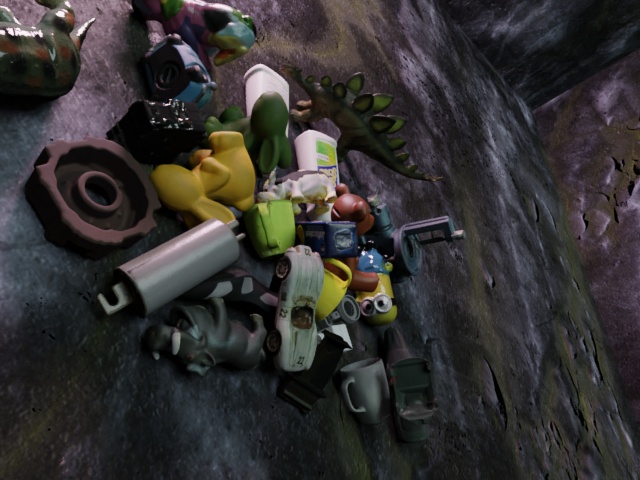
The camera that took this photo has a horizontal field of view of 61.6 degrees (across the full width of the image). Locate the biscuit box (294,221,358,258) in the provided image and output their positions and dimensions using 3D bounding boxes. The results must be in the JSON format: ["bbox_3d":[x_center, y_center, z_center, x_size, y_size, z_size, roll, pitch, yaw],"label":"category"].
[{"bbox_3d":[-0.002,-0.003,0.963,0.059,0.203,0.062,-2,92,-24],"label":"biscuit box"}]

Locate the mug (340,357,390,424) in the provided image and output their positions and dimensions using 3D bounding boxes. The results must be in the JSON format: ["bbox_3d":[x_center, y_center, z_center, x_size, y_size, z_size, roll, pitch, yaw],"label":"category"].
[{"bbox_3d":[0.084,0.280,0.978,0.109,0.081,0.107,-14,85,-57],"label":"mug"}]

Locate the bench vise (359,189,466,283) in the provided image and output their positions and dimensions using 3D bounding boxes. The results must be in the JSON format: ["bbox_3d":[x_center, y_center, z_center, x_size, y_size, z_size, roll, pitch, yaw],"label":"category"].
[{"bbox_3d":[0.202,-0.013,1.211,0.129,0.241,0.223,-25,102,-58],"label":"bench vise"}]

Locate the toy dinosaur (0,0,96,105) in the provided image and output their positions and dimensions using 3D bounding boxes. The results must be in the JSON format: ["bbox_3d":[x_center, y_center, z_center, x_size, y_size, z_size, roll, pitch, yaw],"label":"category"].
[{"bbox_3d":[-0.410,-0.243,0.722,0.405,0.131,0.192,-33,104,-59],"label":"toy dinosaur"}]

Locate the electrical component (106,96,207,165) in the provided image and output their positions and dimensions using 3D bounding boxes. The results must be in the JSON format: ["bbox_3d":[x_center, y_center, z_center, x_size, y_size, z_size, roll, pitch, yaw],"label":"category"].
[{"bbox_3d":[-0.251,-0.171,0.858,0.134,0.115,0.058,-7,74,-51],"label":"electrical component"}]

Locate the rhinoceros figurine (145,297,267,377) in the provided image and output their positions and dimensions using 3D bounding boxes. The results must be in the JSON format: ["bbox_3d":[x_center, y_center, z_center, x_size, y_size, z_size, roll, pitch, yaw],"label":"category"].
[{"bbox_3d":[-0.164,0.145,0.784,0.190,0.073,0.112,24,60,-43],"label":"rhinoceros figurine"}]

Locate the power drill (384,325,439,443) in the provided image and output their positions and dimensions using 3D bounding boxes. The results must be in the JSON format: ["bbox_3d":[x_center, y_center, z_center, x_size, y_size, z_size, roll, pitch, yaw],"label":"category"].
[{"bbox_3d":[0.160,0.266,1.018,0.086,0.207,0.232,-7,74,-5],"label":"power drill"}]

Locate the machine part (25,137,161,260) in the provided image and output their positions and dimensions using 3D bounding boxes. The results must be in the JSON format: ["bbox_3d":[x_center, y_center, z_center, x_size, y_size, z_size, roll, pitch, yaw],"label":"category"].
[{"bbox_3d":[-0.314,-0.061,0.753,0.179,0.056,0.179,31,43,-34],"label":"machine part"}]

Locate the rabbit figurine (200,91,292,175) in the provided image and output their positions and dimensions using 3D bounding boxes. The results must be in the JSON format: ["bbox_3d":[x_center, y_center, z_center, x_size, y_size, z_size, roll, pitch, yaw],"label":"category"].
[{"bbox_3d":[-0.122,-0.192,0.982,0.159,0.170,0.121,59,36,0],"label":"rabbit figurine"}]

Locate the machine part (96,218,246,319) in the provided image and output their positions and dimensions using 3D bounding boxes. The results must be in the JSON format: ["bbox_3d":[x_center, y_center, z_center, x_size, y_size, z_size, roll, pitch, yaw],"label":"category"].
[{"bbox_3d":[-0.201,0.036,0.769,0.243,0.079,0.079,-34,94,-39],"label":"machine part"}]

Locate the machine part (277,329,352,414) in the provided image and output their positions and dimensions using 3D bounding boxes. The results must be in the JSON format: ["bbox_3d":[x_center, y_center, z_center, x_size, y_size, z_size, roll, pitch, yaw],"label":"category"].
[{"bbox_3d":[-0.008,0.216,0.898,0.084,0.039,0.139,41,77,-18],"label":"machine part"}]

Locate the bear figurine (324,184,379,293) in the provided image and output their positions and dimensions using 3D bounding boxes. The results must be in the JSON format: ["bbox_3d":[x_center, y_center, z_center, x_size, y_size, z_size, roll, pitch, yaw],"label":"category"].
[{"bbox_3d":[0.064,-0.003,1.052,0.132,0.195,0.120,4,26,-35],"label":"bear figurine"}]

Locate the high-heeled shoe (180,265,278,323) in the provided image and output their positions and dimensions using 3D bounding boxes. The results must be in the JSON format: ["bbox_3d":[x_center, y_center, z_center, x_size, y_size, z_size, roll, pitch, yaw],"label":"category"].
[{"bbox_3d":[-0.121,0.114,0.881,0.249,0.086,0.145,-7,103,-34],"label":"high-heeled shoe"}]

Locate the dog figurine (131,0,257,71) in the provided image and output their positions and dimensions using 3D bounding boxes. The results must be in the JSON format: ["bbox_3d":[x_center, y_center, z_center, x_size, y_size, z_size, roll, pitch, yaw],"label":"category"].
[{"bbox_3d":[-0.245,-0.430,1.005,0.219,0.192,0.108,51,40,-39],"label":"dog figurine"}]

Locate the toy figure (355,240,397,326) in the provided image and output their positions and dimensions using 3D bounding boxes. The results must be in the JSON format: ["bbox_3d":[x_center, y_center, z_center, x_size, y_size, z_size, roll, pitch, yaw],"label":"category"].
[{"bbox_3d":[0.119,0.094,1.153,0.089,0.082,0.180,22,47,-41],"label":"toy figure"}]

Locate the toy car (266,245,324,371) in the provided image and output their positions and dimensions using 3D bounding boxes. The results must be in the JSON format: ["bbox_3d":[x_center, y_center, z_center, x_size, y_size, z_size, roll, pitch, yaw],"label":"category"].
[{"bbox_3d":[-0.036,0.109,0.861,0.073,0.056,0.201,13,82,-44],"label":"toy car"}]

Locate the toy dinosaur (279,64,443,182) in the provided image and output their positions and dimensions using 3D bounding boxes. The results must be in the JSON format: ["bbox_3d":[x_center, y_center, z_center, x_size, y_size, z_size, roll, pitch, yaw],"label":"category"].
[{"bbox_3d":[0.095,-0.263,1.277,0.471,0.198,0.105,38,44,-25],"label":"toy dinosaur"}]

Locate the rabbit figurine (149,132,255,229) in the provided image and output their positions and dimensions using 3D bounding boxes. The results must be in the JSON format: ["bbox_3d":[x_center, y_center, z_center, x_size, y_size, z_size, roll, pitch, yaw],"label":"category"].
[{"bbox_3d":[-0.197,-0.084,0.880,0.173,0.122,0.162,-17,92,-50],"label":"rabbit figurine"}]

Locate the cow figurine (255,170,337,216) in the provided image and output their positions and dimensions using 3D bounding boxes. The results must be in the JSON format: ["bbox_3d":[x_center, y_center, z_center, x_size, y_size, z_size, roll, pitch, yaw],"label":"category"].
[{"bbox_3d":[-0.053,-0.101,1.063,0.167,0.068,0.098,-3,59,-28],"label":"cow figurine"}]

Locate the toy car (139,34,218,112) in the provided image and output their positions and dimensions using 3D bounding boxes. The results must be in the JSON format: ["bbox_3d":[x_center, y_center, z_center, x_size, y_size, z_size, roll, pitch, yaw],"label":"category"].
[{"bbox_3d":[-0.248,-0.281,0.965,0.162,0.109,0.103,61,10,22],"label":"toy car"}]
